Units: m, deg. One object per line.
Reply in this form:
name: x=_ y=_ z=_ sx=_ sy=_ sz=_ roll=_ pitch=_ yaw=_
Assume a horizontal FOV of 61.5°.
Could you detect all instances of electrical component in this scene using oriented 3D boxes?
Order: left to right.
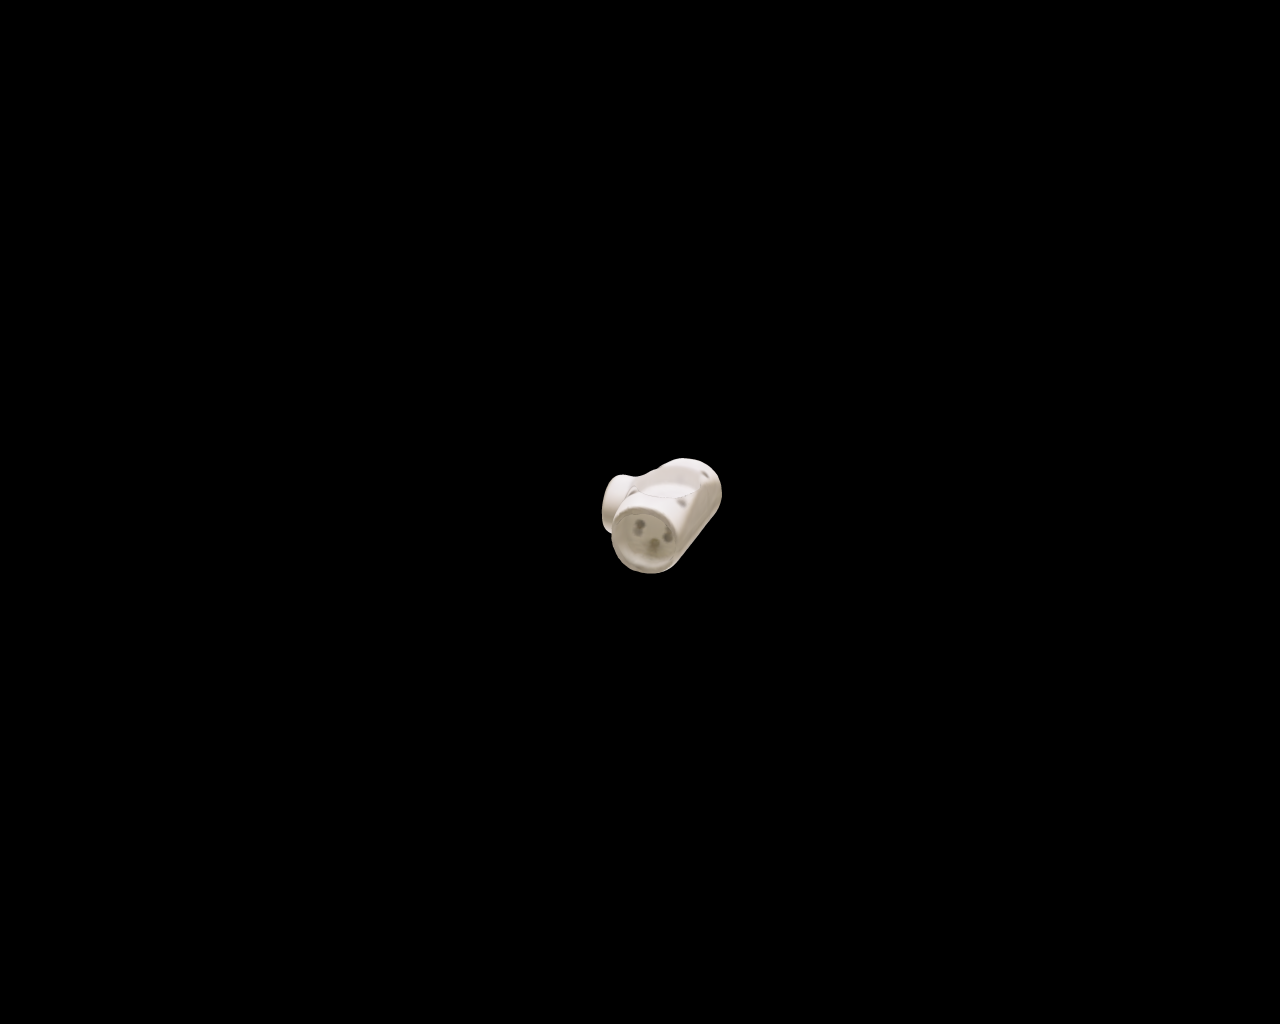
electrical component: x=0.001 y=-0.003 z=0.650 sx=0.079 sy=0.044 sz=0.077 roll=11 pitch=29 yaw=21
